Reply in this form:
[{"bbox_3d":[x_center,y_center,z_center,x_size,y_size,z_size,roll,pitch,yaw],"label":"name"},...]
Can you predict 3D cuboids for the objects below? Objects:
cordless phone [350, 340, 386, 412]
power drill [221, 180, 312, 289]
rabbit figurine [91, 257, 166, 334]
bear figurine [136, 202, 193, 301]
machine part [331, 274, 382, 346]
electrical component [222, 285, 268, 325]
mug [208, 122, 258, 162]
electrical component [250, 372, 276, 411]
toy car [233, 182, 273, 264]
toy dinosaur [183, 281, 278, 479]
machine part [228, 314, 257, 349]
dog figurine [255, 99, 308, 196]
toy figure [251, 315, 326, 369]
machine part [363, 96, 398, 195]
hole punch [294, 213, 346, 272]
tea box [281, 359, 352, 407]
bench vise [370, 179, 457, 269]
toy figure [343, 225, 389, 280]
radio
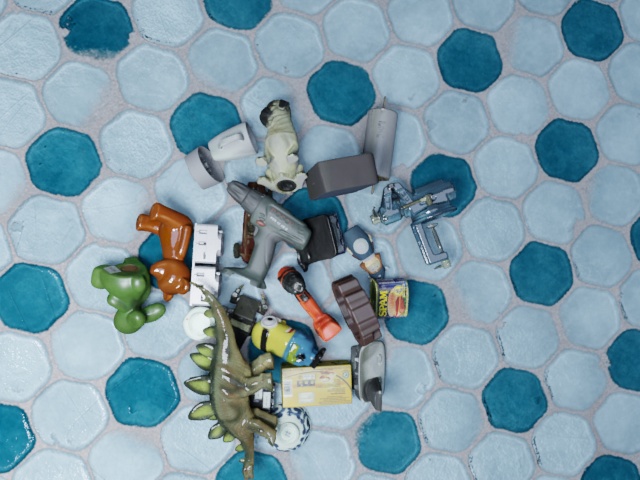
[{"bbox_3d":[0.122,0.317,1.262,0.089,0.184,0.146,1,89,-1],"label":"cordless phone"},{"bbox_3d":[-0.152,-0.004,1.251,0.232,0.086,0.207,26,82,-3],"label":"power drill"},{"bbox_3d":[-0.432,0.143,1.245,0.159,0.121,0.170,19,115,30],"label":"rabbit figurine"},{"bbox_3d":[-0.358,0.033,1.236,0.132,0.120,0.196,22,62,-36],"label":"bear figurine"},{"bbox_3d":[0.087,0.165,1.271,0.056,0.179,0.179,-23,91,-8],"label":"machine part"},{"bbox_3d":[-0.177,0.157,1.295,0.102,0.045,0.078,27,44,0],"label":"electrical component"},{"bbox_3d":[-0.213,-0.226,1.284,0.107,0.109,0.080,-20,97,8],"label":"mug"},{"bbox_3d":[-0.174,0.376,1.294,0.134,0.058,0.114,4,90,-6],"label":"electrical component"},{"bbox_3d":[-0.162,-0.042,1.309,0.089,0.053,0.202,4,89,-2],"label":"toy car"},{"bbox_3d":[-0.199,0.317,1.201,0.199,0.105,0.470,-5,96,-4],"label":"toy dinosaur"},{"bbox_3d":[-0.213,0.243,1.303,0.084,0.039,0.139,23,85,-11],"label":"machine part"},{"bbox_3d":[-0.090,-0.225,1.309,0.121,0.172,0.190,1,55,-2],"label":"dog figurine"},{"bbox_3d":[-0.079,0.247,1.278,0.180,0.082,0.089,30,80,10],"label":"toy figure"},{"bbox_3d":[0.146,-0.234,1.330,0.079,0.079,0.243,9,89,-6],"label":"machine part"},{"bbox_3d":[-0.003,-0.004,1.315,0.116,0.092,0.142,-13,93,25],"label":"hole punch"},{"bbox_3d":[-0.010,0.347,1.305,0.170,0.068,0.098,0,89,-7],"label":"tea box"},{"bbox_3d":[0.247,-0.036,1.315,0.224,0.129,0.240,-20,84,-7],"label":"bench vise"},{"bbox_3d":[0.114,0.038,1.333,0.064,0.058,0.154,-31,94,30],"label":"toy figure"},{"bbox_3d":[0.046,-0.143,1.243,0.131,0.229,0.073,-12,93,-9],"label":"radio"}]
